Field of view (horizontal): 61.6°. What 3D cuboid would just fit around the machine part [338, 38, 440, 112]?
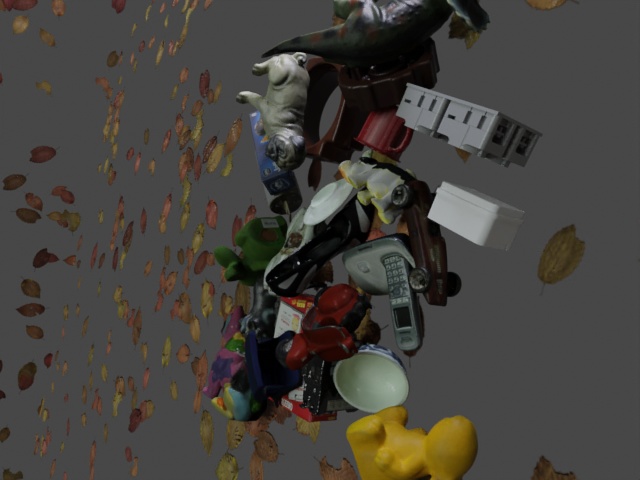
[{"bbox_3d":[0.116,-0.280,0.906,0.179,0.056,0.179,-15,37,11],"label":"machine part"}]

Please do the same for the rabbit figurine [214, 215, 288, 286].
[{"bbox_3d":[-0.143,0.047,1.176,0.121,0.159,0.170,56,140,32],"label":"rabbit figurine"}]

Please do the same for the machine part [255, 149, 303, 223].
[{"bbox_3d":[-0.094,-0.144,1.201,0.079,0.079,0.243,-45,47,36],"label":"machine part"}]

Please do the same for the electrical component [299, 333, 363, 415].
[{"bbox_3d":[0.028,0.223,0.916,0.058,0.115,0.134,5,85,48],"label":"electrical component"}]

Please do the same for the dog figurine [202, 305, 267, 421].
[{"bbox_3d":[-0.167,0.257,1.169,0.192,0.108,0.219,20,94,53],"label":"dog figurine"}]

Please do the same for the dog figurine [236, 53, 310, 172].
[{"bbox_3d":[-0.054,-0.247,1.038,0.172,0.121,0.191,-52,59,35],"label":"dog figurine"}]

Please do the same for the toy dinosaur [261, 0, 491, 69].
[{"bbox_3d":[0.106,-0.342,0.854,0.405,0.131,0.192,-28,36,6],"label":"toy dinosaur"}]

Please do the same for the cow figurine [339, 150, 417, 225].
[{"bbox_3d":[0.103,-0.107,0.937,0.098,0.068,0.168,-37,47,-3],"label":"cow figurine"}]

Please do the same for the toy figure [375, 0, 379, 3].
[{"bbox_3d":[0.117,-0.505,1.025,0.180,0.082,0.089,9,85,50],"label":"toy figure"}]

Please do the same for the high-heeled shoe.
[{"bbox_3d":[-0.002,-0.003,0.984,0.086,0.145,0.248,36,106,48],"label":"high-heeled shoe"}]

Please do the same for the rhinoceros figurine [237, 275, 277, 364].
[{"bbox_3d":[-0.114,0.168,1.119,0.073,0.112,0.190,-12,64,48],"label":"rhinoceros figurine"}]

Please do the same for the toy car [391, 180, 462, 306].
[{"bbox_3d":[0.166,0.000,0.817,0.053,0.089,0.202,-29,59,40],"label":"toy car"}]

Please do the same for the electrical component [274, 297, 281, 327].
[{"bbox_3d":[-0.063,0.135,1.098,0.021,0.063,0.094,8,86,54],"label":"electrical component"}]

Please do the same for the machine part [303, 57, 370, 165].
[{"bbox_3d":[0.019,-0.258,1.079,0.201,0.087,0.201,22,99,53],"label":"machine part"}]

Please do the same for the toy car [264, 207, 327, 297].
[{"bbox_3d":[-0.049,0.022,1.077,0.074,0.056,0.201,4,60,50],"label":"toy car"}]

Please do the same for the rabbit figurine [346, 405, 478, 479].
[{"bbox_3d":[0.142,0.306,0.754,0.173,0.121,0.162,-25,63,25],"label":"rabbit figurine"}]

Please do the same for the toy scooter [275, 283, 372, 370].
[{"bbox_3d":[0.024,0.134,0.834,0.135,0.075,0.184,-10,28,49],"label":"toy scooter"}]

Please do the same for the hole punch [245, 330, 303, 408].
[{"bbox_3d":[-0.102,0.232,0.990,0.116,0.092,0.142,-44,53,45],"label":"hole punch"}]

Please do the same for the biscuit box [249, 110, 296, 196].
[{"bbox_3d":[-0.103,-0.194,1.150,0.063,0.059,0.203,-19,57,8],"label":"biscuit box"}]

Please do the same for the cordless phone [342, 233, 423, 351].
[{"bbox_3d":[0.112,0.090,0.872,0.147,0.088,0.184,-21,69,48],"label":"cordless phone"}]
